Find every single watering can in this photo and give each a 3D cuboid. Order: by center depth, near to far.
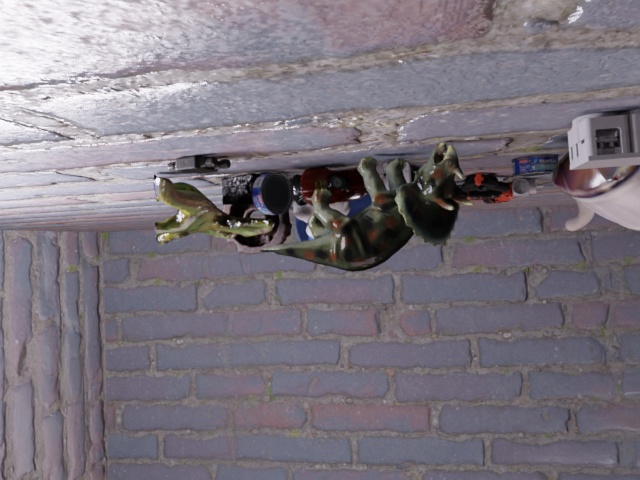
[{"bbox_3d":[0.475,-0.074,0.840,0.223,0.105,0.345,25,166,-16],"label":"watering can"}]

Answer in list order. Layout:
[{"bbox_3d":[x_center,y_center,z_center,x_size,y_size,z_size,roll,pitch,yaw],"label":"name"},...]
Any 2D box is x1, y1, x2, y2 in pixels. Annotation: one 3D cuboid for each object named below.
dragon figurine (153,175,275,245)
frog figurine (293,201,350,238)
[{"bbox_3d":[-0.208,-0.053,1.024,0.243,0.123,0.407,4,173,-17],"label":"dragon figurine"},{"bbox_3d":[0.004,-0.059,1.171,0.137,0.160,0.122,-1,175,-38],"label":"frog figurine"}]
